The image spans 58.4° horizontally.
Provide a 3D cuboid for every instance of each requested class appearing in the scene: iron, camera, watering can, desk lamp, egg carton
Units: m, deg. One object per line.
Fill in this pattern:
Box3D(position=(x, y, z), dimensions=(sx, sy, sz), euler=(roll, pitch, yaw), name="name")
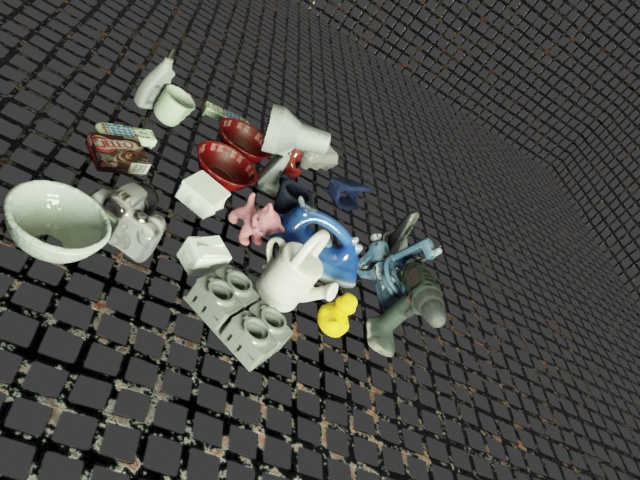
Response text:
Box3D(position=(0.012, 0.005, 1.348), dimensions=(0.259, 0.141, 0.118), euler=(31, 31, -14), name="iron")
Box3D(position=(-0.345, -0.054, 1.077), dimensions=(0.143, 0.100, 0.137), euler=(37, 30, -4), name="camera")
Box3D(position=(-0.036, 0.056, 1.174), dimensions=(0.173, 0.194, 0.101), euler=(35, 30, -7), name="watering can")
Box3D(position=(-0.081, -0.221, 1.474), dimensions=(0.204, 0.213, 0.118), euler=(27, 32, -19), name="desk lamp")
Box3D(position=(-0.014, -0.264, 1.747), dimensions=(0.151, 0.069, 0.107), euler=(-7, 53, -51), name="egg carton")

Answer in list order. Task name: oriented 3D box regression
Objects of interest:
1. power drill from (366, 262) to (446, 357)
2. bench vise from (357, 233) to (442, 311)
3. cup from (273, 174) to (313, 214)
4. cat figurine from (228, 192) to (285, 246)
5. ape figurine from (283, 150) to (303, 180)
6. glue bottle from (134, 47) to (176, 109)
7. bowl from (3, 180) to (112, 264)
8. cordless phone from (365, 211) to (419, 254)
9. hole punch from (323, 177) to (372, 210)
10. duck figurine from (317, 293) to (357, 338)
Box3D(position=(0.193, 0.161, 1.271), dimensions=(0.076, 0.208, 0.229), euler=(28, 32, -18), name="power drill")
Box3D(position=(0.187, 0.051, 1.399), dimensions=(0.207, 0.219, 0.122), euler=(50, 32, 18), name="bench vise")
Box3D(position=(-0.085, -0.096, 1.422), dimensions=(0.092, 0.095, 0.117), euler=(-1, 49, -48), name="cup")
Box3D(position=(-0.136, -0.049, 1.281), dimensions=(0.067, 0.117, 0.127), euler=(2, 46, -46), name="cat figurine")
Box3D(position=(-0.080, -0.219, 1.594), dimensions=(0.076, 0.092, 0.077), euler=(11, 40, -39), name="ape figurine")
Box3D(position=(-0.393, -0.401, 1.412), dimensions=(0.037, 0.173, 0.078), euler=(50, 32, 19), name="glue bottle")
Box3D(position=(-0.441, -0.017, 0.949), dimensions=(0.168, 0.074, 0.167), euler=(28, 32, -19), name="bowl")
Box3D(position=(0.224, -0.009, 1.554), dimensions=(0.094, 0.185, 0.148), euler=(46, 31, 12), name="cordless phone")
Box3D(position=(0.081, -0.151, 1.679), dimensions=(0.109, 0.091, 0.101), euler=(-2, 50, -49), name="hole punch")
Box3D(position=(0.045, 0.155, 1.240), dimensions=(0.077, 0.086, 0.105), euler=(37, 30, -4), name="duck figurine")
